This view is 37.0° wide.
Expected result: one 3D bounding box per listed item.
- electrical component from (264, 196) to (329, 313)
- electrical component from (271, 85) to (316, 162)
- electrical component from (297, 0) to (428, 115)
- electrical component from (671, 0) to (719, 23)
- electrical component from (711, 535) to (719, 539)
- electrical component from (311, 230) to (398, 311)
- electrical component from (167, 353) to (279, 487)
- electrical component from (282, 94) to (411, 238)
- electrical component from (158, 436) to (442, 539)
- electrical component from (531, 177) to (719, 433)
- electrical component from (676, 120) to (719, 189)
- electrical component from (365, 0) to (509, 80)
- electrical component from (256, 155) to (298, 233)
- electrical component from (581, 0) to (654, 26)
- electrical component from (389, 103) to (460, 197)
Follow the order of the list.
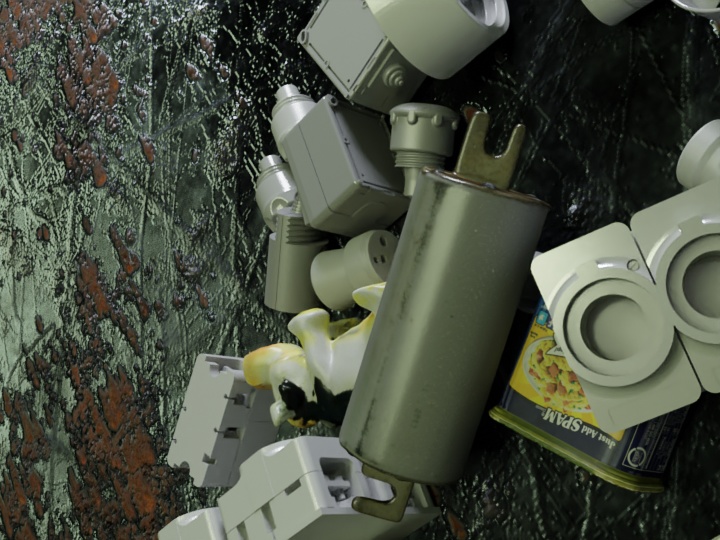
[{"bbox_3d":[-0.045,-0.014,0.781,0.043,0.043,0.081,21,111,46],"label":"electrical component"},{"bbox_3d":[-0.047,-0.113,0.819,0.043,0.043,0.062,-42,54,31],"label":"electrical component"},{"bbox_3d":[0.013,-0.154,0.754,0.061,0.061,0.096,-54,49,23],"label":"electrical component"},{"bbox_3d":[0.207,-0.173,0.559,0.099,0.064,0.099,-12,73,44],"label":"electrical component"},{"bbox_3d":[0.194,0.162,0.508,0.138,0.052,0.073,-47,52,28],"label":"electrical component"},{"bbox_3d":[0.000,0.000,0.746,0.055,0.045,0.045,-23,66,40],"label":"electrical component"},{"bbox_3d":[-0.099,0.114,0.813,0.050,0.056,0.089,23,98,45],"label":"electrical component"},{"bbox_3d":[-0.012,-0.074,0.762,0.061,0.062,0.096,-41,55,33],"label":"electrical component"},{"bbox_3d":[-0.053,0.176,0.718,0.186,0.105,0.060,-42,55,32],"label":"electrical component"},{"bbox_3d":[0.168,0.008,0.507,0.150,0.062,0.089,-24,79,14],"label":"electrical component"},{"bbox_3d":[0.196,-0.051,0.562,0.046,0.040,0.040,43,112,36],"label":"electrical component"},{"bbox_3d":[0.053,-0.185,0.691,0.060,0.108,0.108,-29,62,31],"label":"electrical component"},{"bbox_3d":[-0.059,-0.060,0.820,0.043,0.043,0.062,-47,50,28],"label":"electrical component"},{"bbox_3d":[0.131,-0.206,0.651,0.074,0.052,0.138,-30,60,38],"label":"electrical component"},{"bbox_3d":[0.041,-0.080,0.722,0.048,0.048,0.062,9,94,46],"label":"electrical component"}]
